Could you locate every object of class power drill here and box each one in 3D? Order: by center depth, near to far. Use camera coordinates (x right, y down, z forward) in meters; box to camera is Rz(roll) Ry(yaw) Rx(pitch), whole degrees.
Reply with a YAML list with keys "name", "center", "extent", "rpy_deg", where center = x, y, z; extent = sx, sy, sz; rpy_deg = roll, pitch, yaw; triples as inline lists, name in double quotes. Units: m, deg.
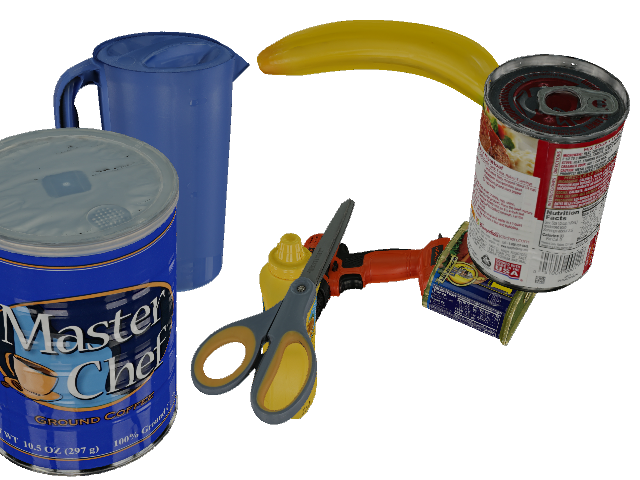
- name: "power drill"
  center: [0.055, 0.046, 1.209]
  extent: [0.188, 0.057, 0.184]
  rpy_deg: [0, 29, 10]

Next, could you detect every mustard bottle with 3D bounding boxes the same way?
- name: "mustard bottle"
  center: [-0.030, 0.074, 1.025]
  extent: [0.058, 0.192, 0.096]
  rpy_deg: [4, 37, 2]

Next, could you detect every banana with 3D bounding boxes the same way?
- name: "banana"
  center: [0.053, -0.135, 0.795]
  extent: [0.198, 0.069, 0.037]
  rpy_deg: [15, -38, 16]

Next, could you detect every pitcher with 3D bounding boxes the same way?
- name: "pitcher"
  center: [-0.160, -0.074, 1.045]
  extent: [0.149, 0.243, 0.144]
  rpy_deg: [11, 27, 16]

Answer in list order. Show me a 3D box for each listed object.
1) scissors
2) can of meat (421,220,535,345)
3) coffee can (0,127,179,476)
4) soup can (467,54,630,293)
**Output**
- name: "scissors"
  center: [-0.033, 0.043, 0.763]
  extent: [0.096, 0.201, 0.016]
  rpy_deg: [0, -42, 10]
- name: "can of meat"
  center: [0.151, 0.036, 0.972]
  extent: [0.084, 0.057, 0.102]
  rpy_deg: [23, 45, 19]
- name: "coffee can"
  center: [-0.121, 0.030, 0.526]
  extent: [0.103, 0.140, 0.103]
  rpy_deg: [4, 34, -3]
- name: "soup can"
  center: [0.111, -0.032, 0.535]
  extent: [0.068, 0.102, 0.068]
  rpy_deg: [0, 43, 0]
